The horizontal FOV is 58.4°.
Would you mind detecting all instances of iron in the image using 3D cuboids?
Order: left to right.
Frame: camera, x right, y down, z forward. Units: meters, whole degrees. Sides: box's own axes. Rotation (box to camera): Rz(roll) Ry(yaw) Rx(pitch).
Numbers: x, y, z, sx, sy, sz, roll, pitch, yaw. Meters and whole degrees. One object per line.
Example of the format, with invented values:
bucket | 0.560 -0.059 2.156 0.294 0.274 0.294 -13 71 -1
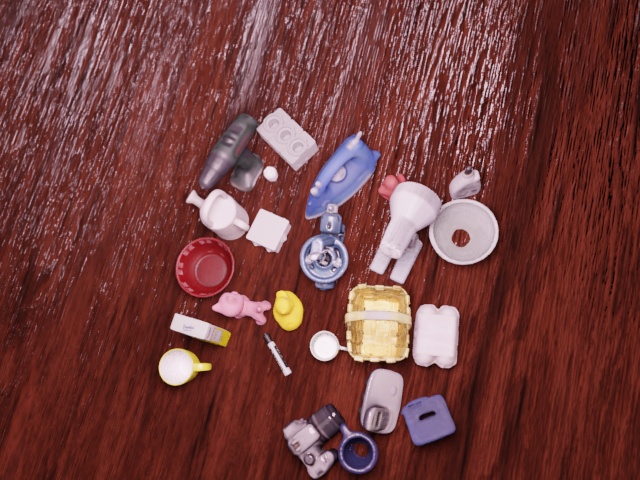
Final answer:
iron | 0.039 -0.168 1.481 0.118 0.141 0.258 39 85 16

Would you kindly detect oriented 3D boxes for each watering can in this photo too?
watering can | -0.265 -0.071 1.478 0.172 0.194 0.101 5 77 10

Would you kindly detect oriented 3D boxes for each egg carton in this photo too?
egg carton | 0.279 0.232 1.382 0.107 0.069 0.150 3 77 10

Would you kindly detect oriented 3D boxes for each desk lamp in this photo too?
desk lamp | 0.202 -0.015 1.380 0.117 0.214 0.203 24 81 14

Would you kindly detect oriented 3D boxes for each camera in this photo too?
camera | 0.000 0.466 1.353 0.137 0.101 0.143 -39 74 -2

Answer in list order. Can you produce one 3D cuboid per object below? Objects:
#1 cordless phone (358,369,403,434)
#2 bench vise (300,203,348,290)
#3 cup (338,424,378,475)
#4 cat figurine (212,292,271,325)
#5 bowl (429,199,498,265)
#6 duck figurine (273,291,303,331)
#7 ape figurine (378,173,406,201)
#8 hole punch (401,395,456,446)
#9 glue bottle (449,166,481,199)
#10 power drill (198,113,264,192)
cordless phone | 0.136 0.370 1.311 0.094 0.185 0.148 8 78 11
bench vise | 0.001 0.007 1.403 0.121 0.220 0.207 -11 75 7
cup | 0.085 0.481 1.338 0.091 0.095 0.117 -34 74 0
cat figurine | -0.200 0.168 1.449 0.127 0.118 0.067 10 78 12
bowl | 0.355 -0.014 1.428 0.167 0.075 0.167 -2 76 9
duck figurine | -0.086 0.175 1.445 0.077 0.086 0.104 -16 74 5
ape figurine | 0.187 -0.140 1.476 0.077 0.092 0.076 -16 74 5
hole punch | 0.249 0.417 1.330 0.108 0.091 0.101 -22 74 3
glue bottle | 0.361 -0.147 1.408 0.078 0.173 0.037 -14 74 6
power drill | -0.222 -0.205 1.497 0.075 0.208 0.230 23 81 14
